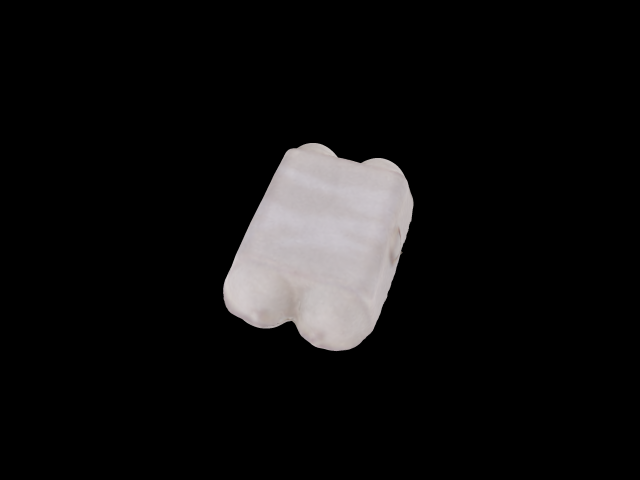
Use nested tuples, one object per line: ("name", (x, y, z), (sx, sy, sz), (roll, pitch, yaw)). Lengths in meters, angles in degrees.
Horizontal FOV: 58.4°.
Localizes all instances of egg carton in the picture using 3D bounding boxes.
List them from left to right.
("egg carton", (0.004, 0.001, 0.400), (0.107, 0.069, 0.150), (15, 58, 9))
